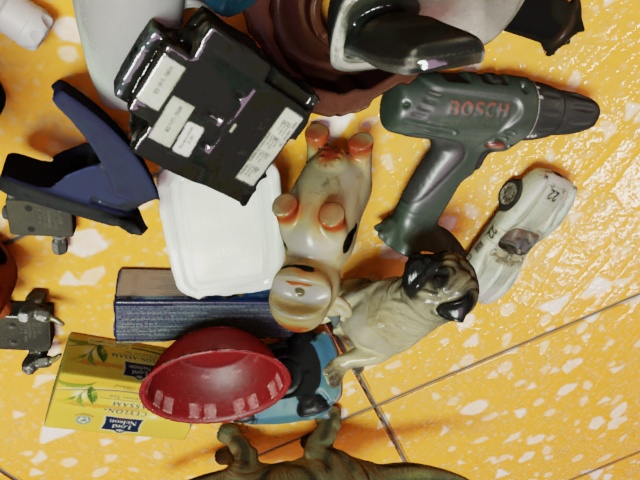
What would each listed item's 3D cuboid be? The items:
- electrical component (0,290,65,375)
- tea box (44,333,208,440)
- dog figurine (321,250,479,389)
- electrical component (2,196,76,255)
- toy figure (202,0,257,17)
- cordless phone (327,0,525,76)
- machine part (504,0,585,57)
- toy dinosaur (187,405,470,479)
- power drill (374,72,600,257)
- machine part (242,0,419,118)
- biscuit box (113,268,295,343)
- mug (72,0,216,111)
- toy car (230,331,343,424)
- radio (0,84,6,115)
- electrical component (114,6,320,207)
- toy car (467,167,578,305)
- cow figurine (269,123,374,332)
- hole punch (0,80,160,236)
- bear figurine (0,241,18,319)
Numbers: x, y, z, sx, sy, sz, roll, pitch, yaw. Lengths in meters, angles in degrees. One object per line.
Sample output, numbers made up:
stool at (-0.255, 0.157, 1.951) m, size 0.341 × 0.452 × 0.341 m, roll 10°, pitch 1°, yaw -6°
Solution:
electrical component at (-0.321, 0.098, 0.588) m, size 0.078 × 0.045 × 0.102 m, roll 10°, pitch 121°, yaw -22°
tea box at (-0.233, 0.182, 0.657) m, size 0.169 × 0.068 × 0.098 m, roll 14°, pitch 120°, yaw -24°
dog figurine at (0.093, 0.069, 0.600) m, size 0.191 × 0.172 × 0.121 m, roll -27°, pitch 98°, yaw 22°
electrical component at (-0.275, -0.025, 0.526) m, size 0.063 × 0.021 × 0.093 m, roll 1°, pitch 125°, yaw -15°
toy figure at (-0.099, -0.235, 0.383) m, size 0.064 × 0.058 × 0.154 m, roll -31°, pitch 96°, yaw 37°
cordless phone at (0.087, -0.149, 0.363) m, size 0.147 × 0.184 × 0.088 m, roll -11°, pitch 120°, yaw -7°
machine part at (0.178, -0.210, 0.492) m, size 0.139 × 0.039 × 0.084 m, roll 5°, pitch 142°, yaw -22°
toy dinosaur at (0.001, 0.345, 0.754) m, size 0.472 × 0.199 × 0.104 m, roll -7°, pitch 129°, yaw -7°
power drill at (0.160, -0.073, 0.570) m, size 0.232 × 0.086 × 0.207 m, roll 8°, pitch 126°, yaw -18°
machine part at (0.020, -0.199, 0.458) m, size 0.179 × 0.056 × 0.179 m, roll -7°, pitch 125°, yaw -10°
biscuit box at (-0.125, 0.074, 0.612) m, size 0.203 × 0.059 × 0.062 m, roll 3°, pitch 125°, yaw -16°
mug at (-0.142, -0.161, 0.436) m, size 0.109 × 0.081 × 0.107 m, roll -3°, pitch 135°, yaw -25°
toy car at (-0.040, 0.190, 0.694) m, size 0.162 × 0.109 × 0.102 m, roll -19°, pitch 145°, yaw 10°
radio at (-0.295, -0.090, 0.348) m, size 0.073 × 0.230 × 0.130 m, roll -21°, pitch 132°, yaw 2°
electrical component at (-0.084, -0.105, 0.416) m, size 0.134 × 0.058 × 0.115 m, roll 29°, pitch 109°, yaw -35°
toy car at (0.228, 0.003, 0.655) m, size 0.073 × 0.056 × 0.201 m, roll 15°, pitch 119°, yaw -24°
cow figurine at (-0.001, -0.002, 0.519) m, size 0.086 × 0.195 × 0.127 m, roll 9°, pitch 146°, yaw 15°
hole punch at (-0.192, -0.071, 0.454) m, size 0.115 × 0.142 × 0.092 m, roll 23°, pitch 95°, yaw -33°
bear figurine at (-0.390, 0.070, 0.503) m, size 0.196 × 0.132 × 0.120 m, roll -35°, pitch 110°, yaw 5°
